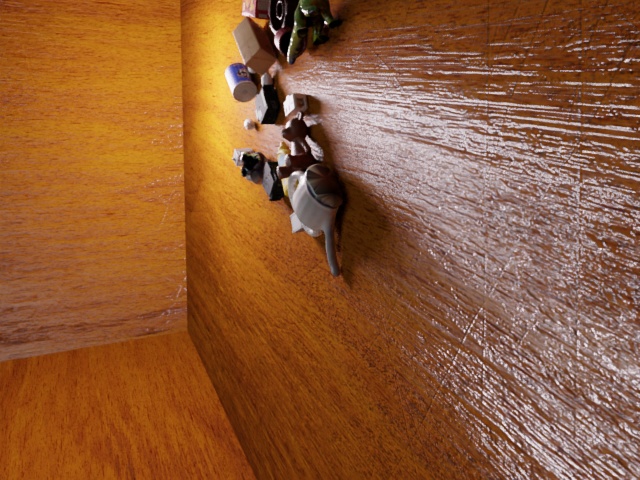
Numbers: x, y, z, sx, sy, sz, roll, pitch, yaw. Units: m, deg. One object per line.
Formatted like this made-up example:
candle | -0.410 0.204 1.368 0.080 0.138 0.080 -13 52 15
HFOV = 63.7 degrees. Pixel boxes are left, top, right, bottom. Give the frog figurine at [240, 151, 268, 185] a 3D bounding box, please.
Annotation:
frog figurine | -0.253 -0.281 2.078 0.139 0.122 0.157 64 -175 22

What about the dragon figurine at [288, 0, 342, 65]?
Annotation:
dragon figurine | -0.050 -0.693 1.472 0.407 0.123 0.243 -20 85 62

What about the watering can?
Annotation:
watering can | 0.005 -0.078 1.541 0.352 0.105 0.219 59 147 20
